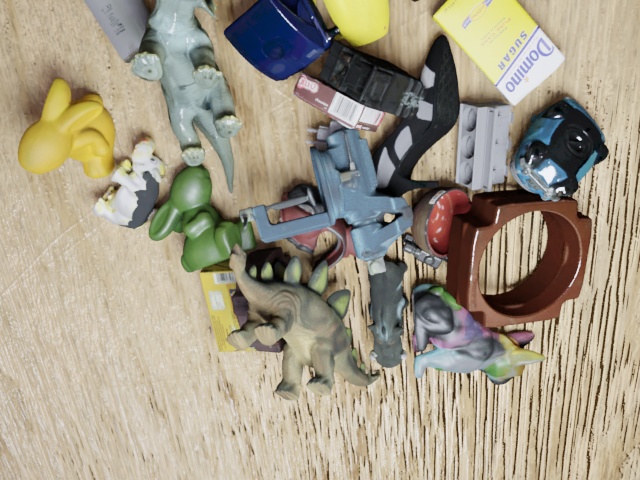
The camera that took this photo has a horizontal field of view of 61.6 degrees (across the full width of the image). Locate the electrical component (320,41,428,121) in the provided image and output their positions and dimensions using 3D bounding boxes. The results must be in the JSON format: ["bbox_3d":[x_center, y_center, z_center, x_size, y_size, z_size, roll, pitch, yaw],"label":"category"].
[{"bbox_3d":[0.069,-0.229,0.761,0.115,0.134,0.058,6,120,-42],"label":"electrical component"}]

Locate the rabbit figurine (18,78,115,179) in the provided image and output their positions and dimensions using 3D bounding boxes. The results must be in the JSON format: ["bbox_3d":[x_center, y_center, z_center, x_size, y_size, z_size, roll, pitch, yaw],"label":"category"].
[{"bbox_3d":[-0.396,-0.161,0.846,0.122,0.173,0.162,34,118,-2],"label":"rabbit figurine"}]

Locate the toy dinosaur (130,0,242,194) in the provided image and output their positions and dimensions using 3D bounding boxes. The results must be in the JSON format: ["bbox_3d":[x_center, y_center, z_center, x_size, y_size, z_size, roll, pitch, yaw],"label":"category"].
[{"bbox_3d":[-0.190,-0.247,0.786,0.131,0.192,0.404,-7,151,-6],"label":"toy dinosaur"}]

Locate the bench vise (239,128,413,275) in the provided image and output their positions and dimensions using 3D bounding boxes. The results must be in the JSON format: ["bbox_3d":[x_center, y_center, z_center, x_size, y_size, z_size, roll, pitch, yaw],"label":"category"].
[{"bbox_3d":[0.005,-0.042,0.793,0.241,0.129,0.223,-14,99,-2],"label":"bench vise"}]

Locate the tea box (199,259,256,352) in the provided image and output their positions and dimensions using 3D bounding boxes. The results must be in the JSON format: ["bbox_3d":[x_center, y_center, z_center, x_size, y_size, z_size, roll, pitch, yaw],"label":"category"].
[{"bbox_3d":[-0.149,0.117,0.984,0.098,0.068,0.169,-2,114,10],"label":"tea box"}]

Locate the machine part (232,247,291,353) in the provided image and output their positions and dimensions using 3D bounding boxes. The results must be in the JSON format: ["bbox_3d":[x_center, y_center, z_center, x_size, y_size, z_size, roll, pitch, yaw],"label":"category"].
[{"bbox_3d":[-0.089,0.100,0.913,0.056,0.179,0.179,-4,113,19],"label":"machine part"}]

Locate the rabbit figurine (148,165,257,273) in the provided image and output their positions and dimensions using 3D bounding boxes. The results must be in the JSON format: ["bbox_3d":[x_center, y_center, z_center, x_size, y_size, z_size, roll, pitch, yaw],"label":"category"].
[{"bbox_3d":[-0.205,-0.040,0.919,0.159,0.121,0.170,-19,91,24],"label":"rabbit figurine"}]

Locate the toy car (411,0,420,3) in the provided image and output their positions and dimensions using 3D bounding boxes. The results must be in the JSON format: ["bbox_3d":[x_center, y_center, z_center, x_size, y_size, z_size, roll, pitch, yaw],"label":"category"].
[{"bbox_3d":[0.107,-0.418,0.719,0.202,0.053,0.089,46,132,-10],"label":"toy car"}]

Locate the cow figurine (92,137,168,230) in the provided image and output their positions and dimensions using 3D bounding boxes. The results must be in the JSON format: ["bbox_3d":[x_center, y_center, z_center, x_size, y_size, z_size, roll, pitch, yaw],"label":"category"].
[{"bbox_3d":[-0.307,-0.091,0.917,0.098,0.068,0.167,34,118,-17],"label":"cow figurine"}]

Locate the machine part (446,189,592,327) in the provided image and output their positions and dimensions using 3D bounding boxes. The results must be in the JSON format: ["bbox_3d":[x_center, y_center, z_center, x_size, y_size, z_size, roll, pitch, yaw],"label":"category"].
[{"bbox_3d":[0.303,0.025,0.831,0.201,0.087,0.201,-5,112,-12],"label":"machine part"}]

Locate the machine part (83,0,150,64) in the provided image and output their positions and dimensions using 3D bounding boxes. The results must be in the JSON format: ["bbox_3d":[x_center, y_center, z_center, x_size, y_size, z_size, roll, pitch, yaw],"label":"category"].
[{"bbox_3d":[-0.307,-0.356,0.797,0.079,0.079,0.243,-24,107,18],"label":"machine part"}]

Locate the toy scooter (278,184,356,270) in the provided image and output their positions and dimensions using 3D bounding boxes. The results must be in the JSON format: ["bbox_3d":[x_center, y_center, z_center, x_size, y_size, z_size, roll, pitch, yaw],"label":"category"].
[{"bbox_3d":[-0.002,-0.003,0.908,0.184,0.075,0.135,31,117,-10],"label":"toy scooter"}]

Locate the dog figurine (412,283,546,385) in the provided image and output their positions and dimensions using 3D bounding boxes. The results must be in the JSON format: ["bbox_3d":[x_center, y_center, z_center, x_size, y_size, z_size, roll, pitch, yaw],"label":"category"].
[{"bbox_3d":[0.267,0.162,0.922,0.219,0.108,0.191,-1,111,5],"label":"dog figurine"}]

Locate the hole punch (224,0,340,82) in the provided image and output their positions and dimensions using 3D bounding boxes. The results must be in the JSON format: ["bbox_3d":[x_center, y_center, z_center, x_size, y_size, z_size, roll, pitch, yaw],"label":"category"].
[{"bbox_3d":[-0.058,-0.289,0.761,0.142,0.092,0.115,-20,110,41],"label":"hole punch"}]

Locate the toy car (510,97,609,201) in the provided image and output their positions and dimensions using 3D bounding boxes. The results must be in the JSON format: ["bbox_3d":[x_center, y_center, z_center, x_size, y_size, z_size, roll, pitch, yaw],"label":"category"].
[{"bbox_3d":[0.333,-0.119,0.782,0.109,0.161,0.103,43,157,-5],"label":"toy car"}]

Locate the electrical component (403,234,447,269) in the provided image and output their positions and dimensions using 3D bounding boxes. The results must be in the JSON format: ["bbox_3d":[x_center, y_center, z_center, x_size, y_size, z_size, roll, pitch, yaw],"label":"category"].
[{"bbox_3d":[0.181,0.022,0.893,0.094,0.063,0.021,25,116,-4],"label":"electrical component"}]

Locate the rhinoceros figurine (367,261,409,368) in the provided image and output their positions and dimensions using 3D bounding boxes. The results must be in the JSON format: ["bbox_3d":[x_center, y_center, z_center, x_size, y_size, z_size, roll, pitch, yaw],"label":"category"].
[{"bbox_3d":[0.119,0.124,0.924,0.073,0.112,0.190,-2,105,7],"label":"rhinoceros figurine"}]

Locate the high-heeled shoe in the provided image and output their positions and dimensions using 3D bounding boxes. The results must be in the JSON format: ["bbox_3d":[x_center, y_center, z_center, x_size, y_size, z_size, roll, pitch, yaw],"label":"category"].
[{"bbox_3d":[0.128,-0.180,0.828,0.145,0.086,0.248,10,99,37],"label":"high-heeled shoe"}]

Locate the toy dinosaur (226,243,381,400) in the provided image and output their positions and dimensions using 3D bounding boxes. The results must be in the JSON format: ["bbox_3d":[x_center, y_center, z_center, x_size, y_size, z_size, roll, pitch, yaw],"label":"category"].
[{"bbox_3d":[-0.009,0.149,0.856,0.105,0.198,0.470,-6,136,30],"label":"toy dinosaur"}]
